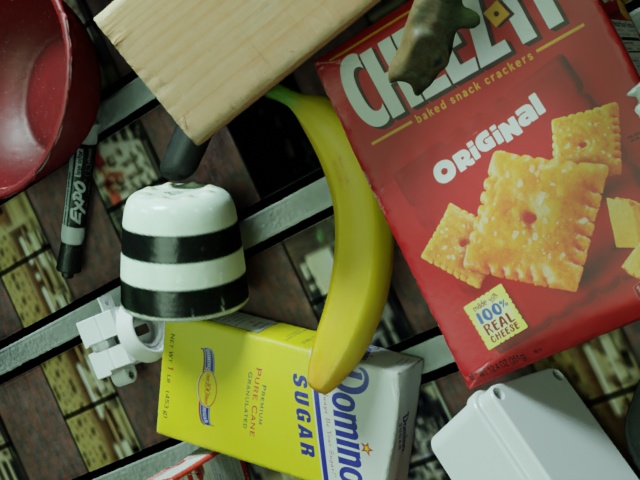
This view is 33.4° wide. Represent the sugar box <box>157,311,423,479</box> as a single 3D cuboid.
[{"bbox_3d":[-0.024,0.106,0.717,0.176,0.048,0.093,12,105,26],"label":"sugar box"}]

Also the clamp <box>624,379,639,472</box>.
[{"bbox_3d":[0.211,0.142,0.605,0.120,0.039,0.171,-25,81,34],"label":"clamp"}]

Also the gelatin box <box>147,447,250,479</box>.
[{"bbox_3d":[-0.080,0.186,0.736,0.030,0.089,0.073,-15,93,29],"label":"gelatin box"}]

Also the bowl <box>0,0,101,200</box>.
[{"bbox_3d":[-0.204,-0.107,0.751,0.162,0.055,0.162,-3,86,40],"label":"bowl"}]

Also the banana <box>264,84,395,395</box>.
[{"bbox_3d":[0.013,-0.006,0.666,0.069,0.037,0.198,-9,85,6],"label":"banana"}]

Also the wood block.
[{"bbox_3d":[-0.011,-0.155,0.594,0.206,0.090,0.091,-37,99,12],"label":"wood block"}]

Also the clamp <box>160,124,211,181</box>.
[{"bbox_3d":[-0.053,-0.143,0.685,0.210,0.036,0.164,-22,80,27],"label":"clamp"}]

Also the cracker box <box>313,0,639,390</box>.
[{"bbox_3d":[0.115,-0.046,0.600,0.164,0.072,0.214,-28,86,28],"label":"cracker box"}]

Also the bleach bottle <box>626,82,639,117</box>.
[{"bbox_3d":[0.244,0.012,0.507,0.251,0.102,0.068,50,161,2],"label":"bleach bottle"}]

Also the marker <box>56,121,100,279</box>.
[{"bbox_3d":[-0.179,-0.029,0.787,0.020,0.020,0.121,18,107,24],"label":"marker"}]
